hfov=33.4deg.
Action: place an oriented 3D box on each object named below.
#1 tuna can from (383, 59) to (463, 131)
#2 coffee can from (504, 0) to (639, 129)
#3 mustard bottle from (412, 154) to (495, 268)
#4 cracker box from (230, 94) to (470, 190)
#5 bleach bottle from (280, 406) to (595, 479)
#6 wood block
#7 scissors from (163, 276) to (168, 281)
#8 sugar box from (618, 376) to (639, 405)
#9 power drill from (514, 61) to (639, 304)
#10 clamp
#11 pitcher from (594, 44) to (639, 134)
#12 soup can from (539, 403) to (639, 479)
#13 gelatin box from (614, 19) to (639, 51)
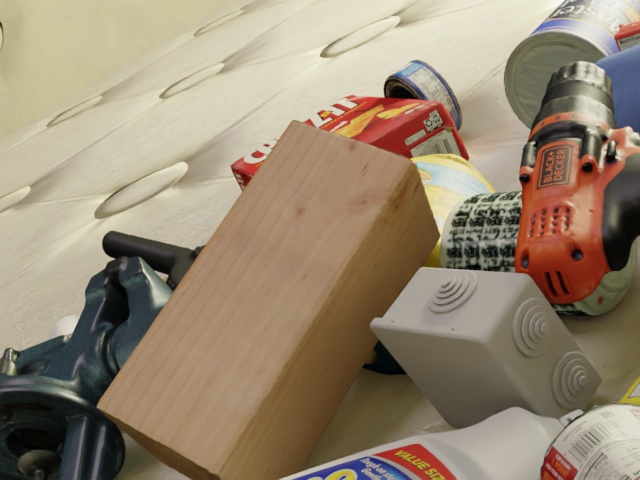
[{"bbox_3d":[0.102,-0.136,1.071,0.033,0.086,0.086,-35,21,-16],"label":"tuna can"},{"bbox_3d":[0.237,-0.162,0.937,0.103,0.103,0.140,-9,26,42],"label":"coffee can"},{"bbox_3d":[0.086,-0.019,0.799,0.096,0.058,0.191,17,30,8],"label":"mustard bottle"},{"bbox_3d":[0.020,-0.077,1.049,0.164,0.072,0.214,-31,19,-14],"label":"cracker box"},{"bbox_3d":[0.020,0.139,0.510,0.251,0.068,0.102,-24,20,1],"label":"bleach bottle"},{"bbox_3d":[-0.023,0.044,0.623,0.090,0.090,0.206,22,69,29],"label":"wood block"},{"bbox_3d":[-0.145,0.065,0.946,0.096,0.016,0.201,-17,14,13],"label":"scissors"},{"bbox_3d":[0.224,0.046,0.508,0.176,0.048,0.094,-36,21,-36],"label":"sugar box"},{"bbox_3d":[0.199,-0.049,0.566,0.188,0.057,0.184,-10,41,28],"label":"power drill"},{"bbox_3d":[-0.108,0.023,0.957,0.164,0.036,0.210,-10,26,-11],"label":"clamp"},{"bbox_3d":[0.285,-0.081,0.654,0.243,0.145,0.149,-12,10,45],"label":"pitcher"},{"bbox_3d":[0.136,0.112,0.414,0.068,0.068,0.102,-28,19,-5],"label":"soup can"},{"bbox_3d":[0.281,-0.137,0.835,0.073,0.089,0.030,-14,23,32],"label":"gelatin box"}]
